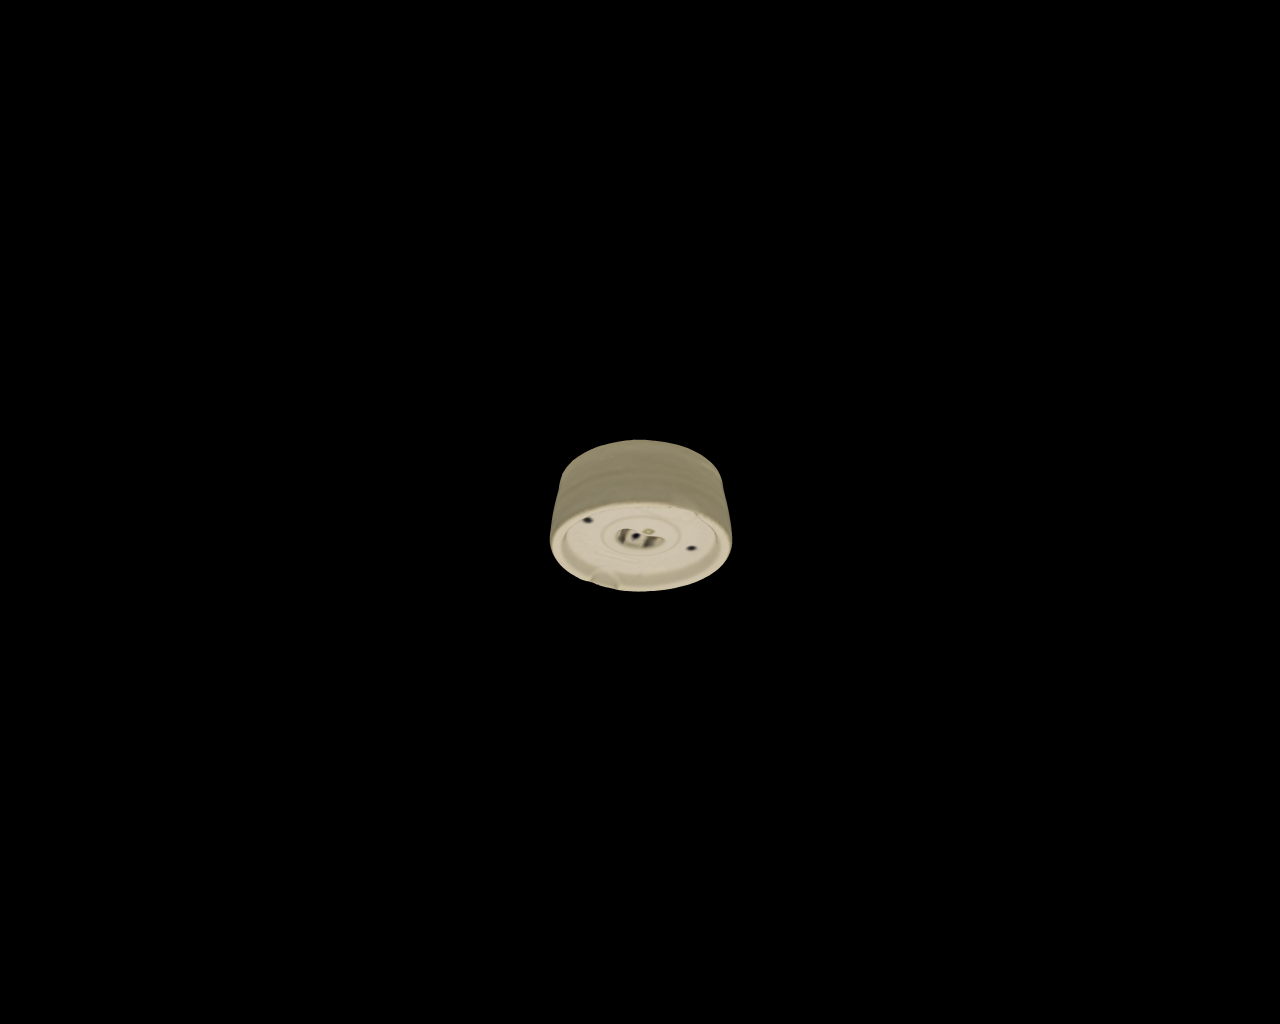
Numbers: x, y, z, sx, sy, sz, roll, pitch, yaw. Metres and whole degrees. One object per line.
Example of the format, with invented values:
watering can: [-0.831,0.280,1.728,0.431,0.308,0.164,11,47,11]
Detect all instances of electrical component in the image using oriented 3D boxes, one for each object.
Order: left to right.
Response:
electrical component: [0.001,-0.003,0.650,0.108,0.060,0.108,0,-32,0]
